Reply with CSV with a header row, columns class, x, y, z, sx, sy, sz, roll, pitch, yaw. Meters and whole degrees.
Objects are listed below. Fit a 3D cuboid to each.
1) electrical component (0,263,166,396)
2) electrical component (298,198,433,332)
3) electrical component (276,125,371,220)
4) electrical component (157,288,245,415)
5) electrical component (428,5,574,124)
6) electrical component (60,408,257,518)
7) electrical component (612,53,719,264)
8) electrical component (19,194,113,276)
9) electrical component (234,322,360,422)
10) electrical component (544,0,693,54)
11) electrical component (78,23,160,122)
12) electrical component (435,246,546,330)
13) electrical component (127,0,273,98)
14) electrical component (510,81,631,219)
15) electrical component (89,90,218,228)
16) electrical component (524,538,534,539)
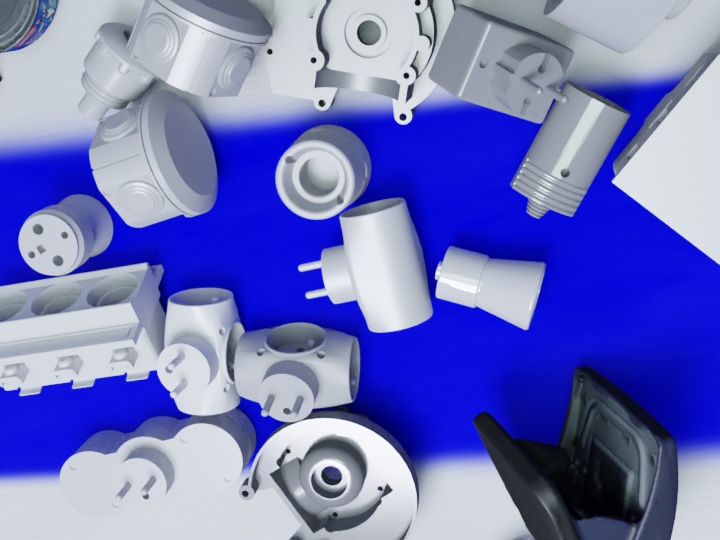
class,x,y,z,sx,sy,sz,roll,pitch,yaw
electrical component,-0.194,0.041,0.728,0.121,0.078,0.063,-9,126,13
electrical component,0.000,0.000,0.693,0.079,0.044,0.077,-12,103,13
electrical component,-0.024,-0.061,0.678,0.055,0.047,0.055,3,106,9
electrical component,-0.109,0.059,0.710,0.044,0.079,0.077,2,106,14
electrical component,0.090,-0.112,0.616,0.066,0.076,0.047,11,112,-32
electrical component,-0.145,0.139,0.742,0.138,0.073,0.052,-15,102,14
electrical component,0.245,-0.096,0.613,0.105,0.060,0.186,37,109,-1
electrical component,-0.195,-0.023,0.716,0.045,0.055,0.045,3,106,9
electrical component,-0.044,0.072,0.703,0.077,0.079,0.044,2,117,10
electrical component,0.156,-0.169,0.587,0.060,0.108,0.108,31,109,-6
electrical component,-0.158,-0.123,0.687,0.048,0.048,0.062,41,116,-3
electrical component,0.081,0.008,0.683,0.065,0.044,0.044,15,108,11
electrical component,-0.098,-0.143,0.652,0.080,0.080,0.051,29,114,1
electrical component,0.124,-0.068,0.651,0.043,0.043,0.081,27,108,2
electrical component,-0.128,-0.069,0.679,0.051,0.080,0.080,-16,102,19
electrical component,0.125,0.234,0.726,0.099,0.064,0.099,3,106,9
